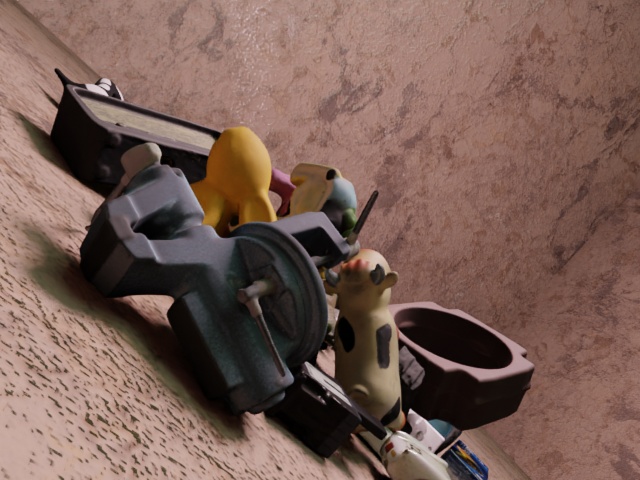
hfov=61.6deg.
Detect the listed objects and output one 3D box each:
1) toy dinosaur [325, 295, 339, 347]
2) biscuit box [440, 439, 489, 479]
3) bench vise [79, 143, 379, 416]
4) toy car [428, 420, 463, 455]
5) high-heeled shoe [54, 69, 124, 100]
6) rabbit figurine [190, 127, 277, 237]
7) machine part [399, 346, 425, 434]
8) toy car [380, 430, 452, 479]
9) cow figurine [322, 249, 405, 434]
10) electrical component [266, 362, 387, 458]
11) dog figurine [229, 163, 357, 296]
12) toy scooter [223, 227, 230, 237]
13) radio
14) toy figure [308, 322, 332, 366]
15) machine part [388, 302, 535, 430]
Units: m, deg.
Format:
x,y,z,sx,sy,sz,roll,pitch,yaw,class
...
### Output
x,y,z,sx,sy,sz,roll,pitch,yaw,class
-0.029,0.095,0.877,0.198,0.105,0.472,32,0,-36,toy dinosaur
0.186,0.317,0.727,0.063,0.059,0.202,43,-1,24,biscuit box
-0.058,0.014,0.442,0.240,0.128,0.224,-19,63,-47,bench vise
0.163,0.241,0.816,0.103,0.109,0.162,38,29,-2,toy car
-0.393,-0.231,0.995,0.145,0.086,0.248,48,4,14,high-heeled shoe
-0.113,-0.038,0.571,0.162,0.173,0.122,39,-4,4,rabbit figurine
0.091,0.196,0.662,0.039,0.138,0.084,-11,41,-31,machine part
0.141,0.277,0.545,0.201,0.056,0.073,43,0,-3,toy car
0.046,0.102,0.576,0.127,0.086,0.195,60,29,-64,cow figurine
0.002,0.152,0.485,0.119,0.048,0.075,43,0,-23,electrical component
-0.001,-0.002,0.721,0.192,0.108,0.219,4,-26,36,dog figurine
-0.130,0.012,0.748,0.184,0.075,0.135,45,2,43,toy scooter
-0.208,-0.114,0.692,0.229,0.073,0.131,8,26,-42,radio
-0.038,0.087,0.636,0.082,0.089,0.180,51,-5,-17,toy figure
0.176,0.170,0.762,0.201,0.087,0.201,-1,22,-39,machine part
